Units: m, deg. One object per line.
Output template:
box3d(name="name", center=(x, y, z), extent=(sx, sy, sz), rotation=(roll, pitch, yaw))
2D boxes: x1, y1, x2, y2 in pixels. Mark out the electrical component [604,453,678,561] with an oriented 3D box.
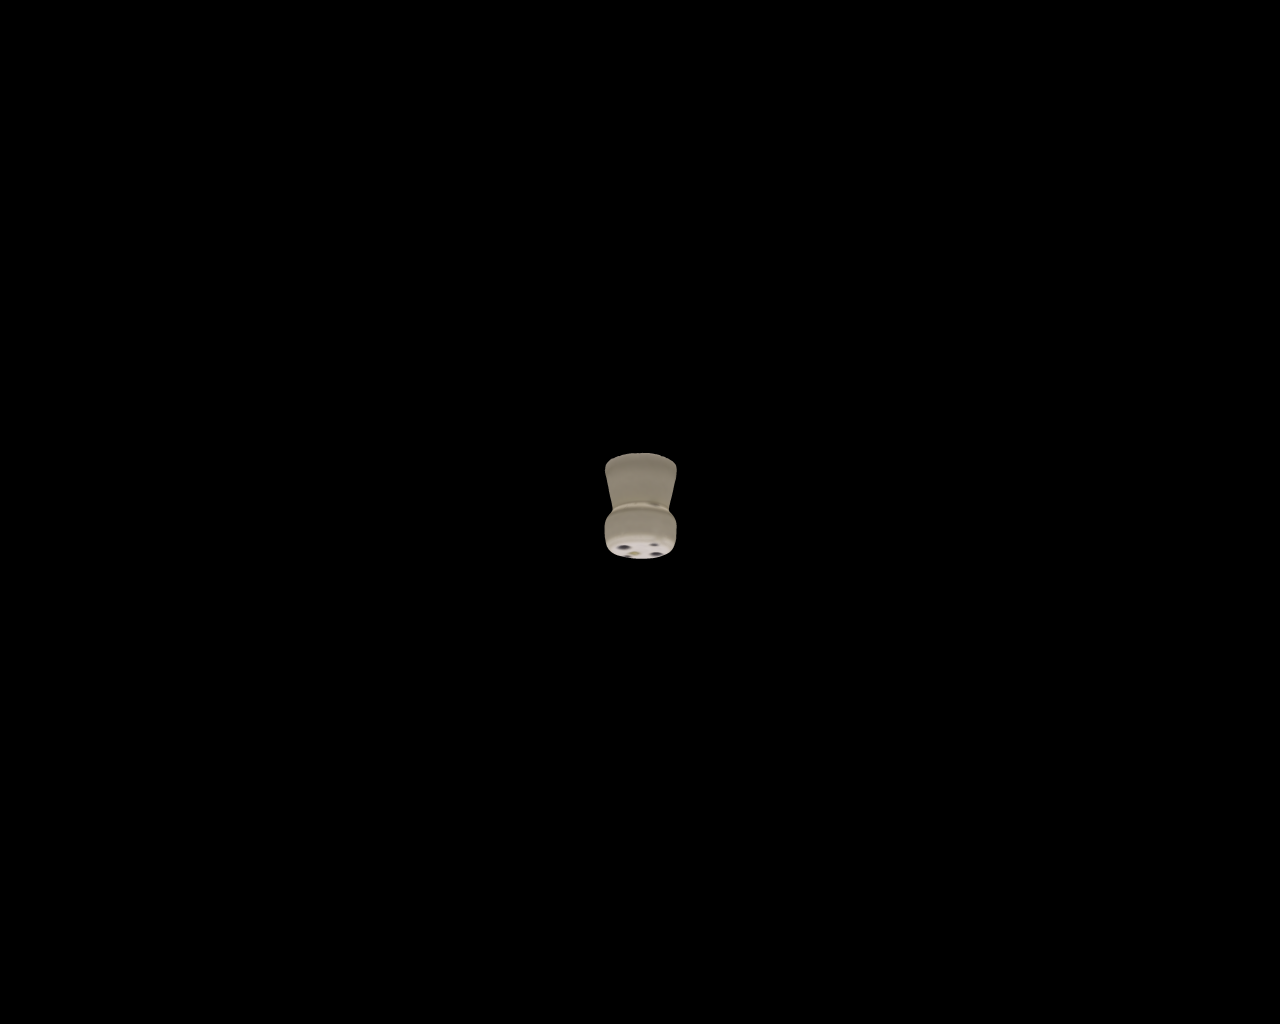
box3d(name="electrical component", center=(0.001, -0.003, 0.650), extent=(0.045, 0.055, 0.044), rotation=(0, -19, 0))
